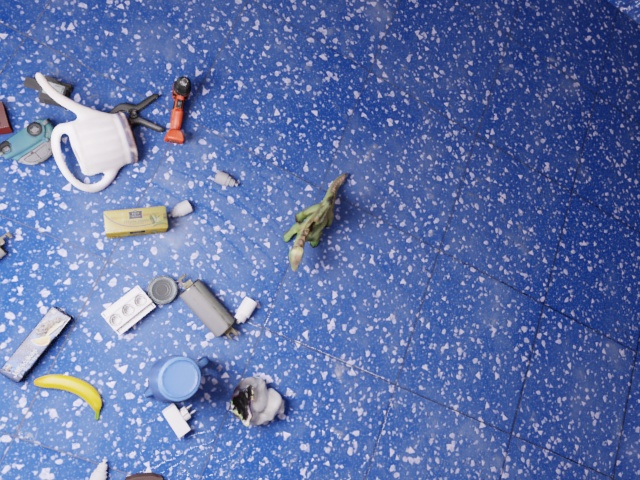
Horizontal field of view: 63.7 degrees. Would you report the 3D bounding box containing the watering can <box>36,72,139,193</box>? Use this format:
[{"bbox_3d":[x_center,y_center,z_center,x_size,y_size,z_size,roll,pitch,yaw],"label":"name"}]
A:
[{"bbox_3d":[-0.642,-0.309,1.447,0.226,0.105,0.342,-22,115,-30],"label":"watering can"}]

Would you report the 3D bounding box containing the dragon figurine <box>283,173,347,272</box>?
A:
[{"bbox_3d":[0.005,-0.081,1.616,0.122,0.240,0.415,33,73,-8],"label":"dragon figurine"}]

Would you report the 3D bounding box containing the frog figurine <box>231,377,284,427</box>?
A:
[{"bbox_3d":[-0.181,0.476,1.531,0.159,0.122,0.139,14,64,-55],"label":"frog figurine"}]
